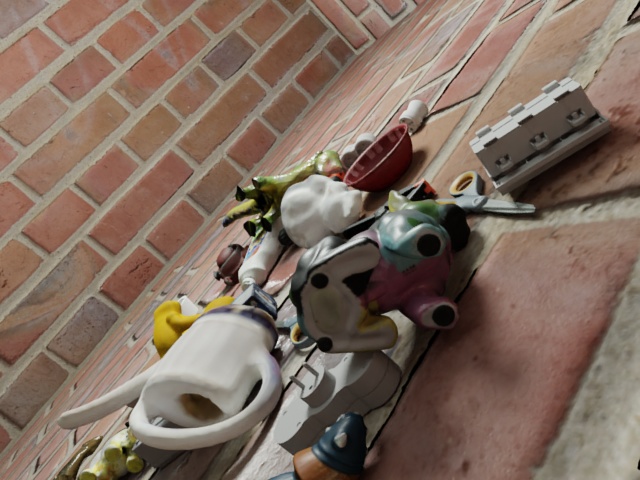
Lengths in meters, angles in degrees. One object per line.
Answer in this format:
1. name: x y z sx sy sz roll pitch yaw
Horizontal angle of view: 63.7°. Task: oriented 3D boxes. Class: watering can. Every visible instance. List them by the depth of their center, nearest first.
1. watering can: -0.197 0.193 0.736 0.346 0.102 0.229 -7 29 26

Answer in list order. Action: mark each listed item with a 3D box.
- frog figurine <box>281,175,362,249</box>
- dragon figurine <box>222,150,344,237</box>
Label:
1. frog figurine: 0.003 -0.046 0.923 0.160 0.122 0.137 13 93 63
2. dragon figurine: -0.080 -0.123 1.192 0.246 0.121 0.408 -36 13 -27
